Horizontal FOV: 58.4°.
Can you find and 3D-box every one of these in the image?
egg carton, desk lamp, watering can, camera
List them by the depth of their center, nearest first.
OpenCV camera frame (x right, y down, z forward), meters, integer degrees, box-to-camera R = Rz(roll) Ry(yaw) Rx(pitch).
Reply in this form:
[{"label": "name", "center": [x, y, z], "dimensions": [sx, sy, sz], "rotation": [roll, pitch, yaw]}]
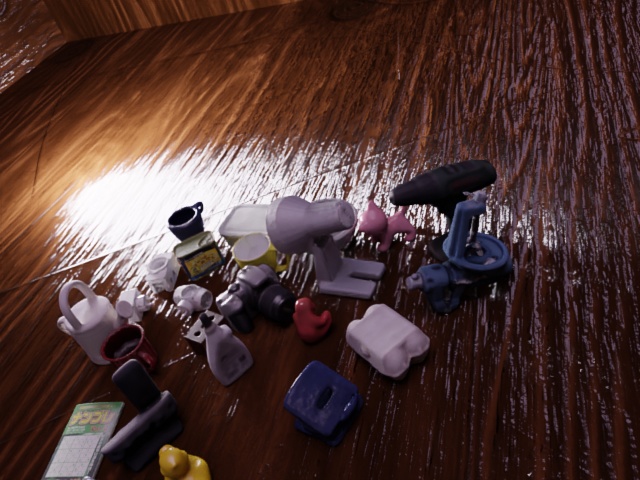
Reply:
[{"label": "egg carton", "center": [0.120, 0.183, 1.038], "dimensions": [0.107, 0.069, 0.149], "rotation": [-37, 42, -21]}, {"label": "desk lamp", "center": [0.011, 0.004, 1.175], "dimensions": [0.202, 0.214, 0.118], "rotation": [5, 45, 27]}, {"label": "camera", "center": [-0.123, 0.122, 1.180], "dimensions": [0.143, 0.101, 0.136], "rotation": [-41, 44, -25]}, {"label": "watering can", "center": [-0.472, 0.162, 1.198], "dimensions": [0.173, 0.194, 0.100], "rotation": [-22, 39, -4]}]

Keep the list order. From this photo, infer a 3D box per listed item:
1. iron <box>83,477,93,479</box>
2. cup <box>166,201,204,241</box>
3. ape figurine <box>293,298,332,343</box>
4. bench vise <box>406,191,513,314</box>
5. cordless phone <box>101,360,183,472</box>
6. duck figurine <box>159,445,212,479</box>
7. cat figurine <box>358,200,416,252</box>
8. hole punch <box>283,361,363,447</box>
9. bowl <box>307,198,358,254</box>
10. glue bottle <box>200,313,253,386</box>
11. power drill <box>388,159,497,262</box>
[{"label": "iron", "center": [-0.296, 0.419, 0.869], "dimensions": [0.257, 0.142, 0.119], "rotation": [15, 50, 34]}, {"label": "cup", "center": [-0.321, -0.033, 1.444], "dimensions": [0.091, 0.095, 0.118], "rotation": [9, 47, 30]}, {"label": "ape figurine", "center": [-0.022, 0.149, 1.115], "dimensions": [0.077, 0.092, 0.076], "rotation": [11, 48, 32]}, {"label": "bench vise", "center": [0.258, 0.027, 1.045], "dimensions": [0.208, 0.220, 0.121], "rotation": [-37, 42, -20]}, {"label": "cordless phone", "center": [-0.333, 0.297, 0.993], "dimensions": [0.093, 0.185, 0.148], "rotation": [21, 53, 38]}, {"label": "duck figurine", "center": [-0.228, 0.378, 0.935], "dimensions": [0.078, 0.086, 0.104], "rotation": [-37, 42, -21]}, {"label": "cat figurine", "center": [0.139, -0.040, 1.252], "dimensions": [0.128, 0.118, 0.067], "rotation": [-24, 39, -6]}, {"label": "hole punch", "center": [0.008, 0.271, 0.962], "dimensions": [0.100, 0.091, 0.109], "rotation": [13, 49, 33]}, {"label": "bowl", "center": [0.011, -0.019, 1.312], "dimensions": [0.167, 0.075, 0.167], "rotation": [-11, 40, 10]}, {"label": "glue bottle", "center": [-0.184, 0.194, 1.063], "dimensions": [0.078, 0.173, 0.037], "rotation": [-38, 43, -22]}, {"label": "power drill", "center": [0.254, -0.061, 1.158], "dimensions": [0.230, 0.209, 0.075], "rotation": [-27, 40, -10]}]
